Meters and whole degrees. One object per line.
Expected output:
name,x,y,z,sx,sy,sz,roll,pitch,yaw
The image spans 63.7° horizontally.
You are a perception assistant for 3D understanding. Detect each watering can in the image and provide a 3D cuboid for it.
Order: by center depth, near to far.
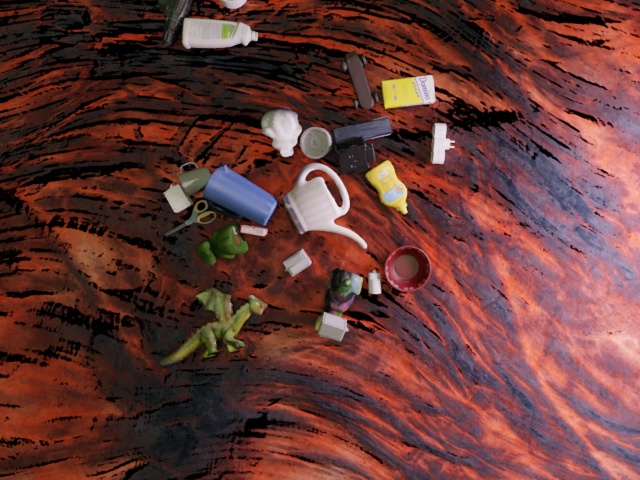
watering can,0.005,-0.089,1.776,0.224,0.104,0.347,-26,92,4

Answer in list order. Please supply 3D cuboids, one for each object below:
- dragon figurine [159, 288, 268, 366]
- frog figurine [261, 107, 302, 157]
dragon figurine,-0.385,0.293,1.828,0.410,0.121,0.246,-11,75,1
frog figurine,-0.133,-0.369,1.765,0.137,0.122,0.160,2,82,-17
